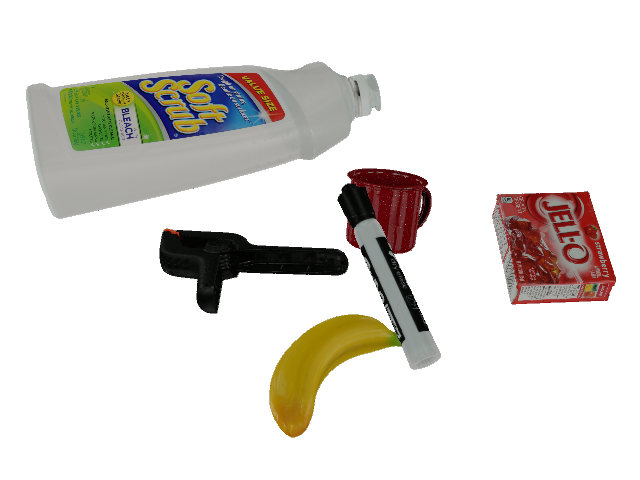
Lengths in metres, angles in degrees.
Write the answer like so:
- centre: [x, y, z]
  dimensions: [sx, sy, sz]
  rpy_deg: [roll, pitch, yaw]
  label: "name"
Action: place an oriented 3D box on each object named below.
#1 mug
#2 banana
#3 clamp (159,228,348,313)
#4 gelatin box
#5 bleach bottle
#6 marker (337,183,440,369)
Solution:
- centre: [0.083, -0.035, 1.242]
  dimensions: [0.117, 0.081, 0.093]
  rpy_deg: [-8, 21, -39]
  label: "mug"
- centre: [0.005, 0.097, 0.845]
  dimensions: [0.070, 0.037, 0.197]
  rpy_deg: [11, 23, 30]
  label: "banana"
- centre: [-0.101, 0.022, 1.037]
  dimensions: [0.210, 0.036, 0.164]
  rpy_deg: [13, 22, 43]
  label: "clamp"
- centre: [0.173, 0.004, 0.797]
  dimensions: [0.073, 0.089, 0.030]
  rpy_deg: [-2, -39, -3]
  label: "gelatin box"
- centre: [-0.082, -0.089, 0.785]
  dimensions: [0.250, 0.102, 0.068]
  rpy_deg: [-13, -36, -7]
  label: "bleach bottle"
- centre: [0.038, 0.018, 0.627]
  dimensions: [0.020, 0.121, 0.020]
  rpy_deg: [-19, -24, -9]
  label: "marker"
